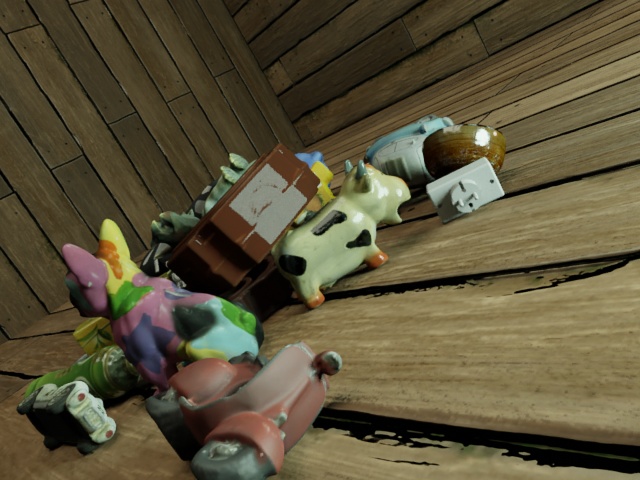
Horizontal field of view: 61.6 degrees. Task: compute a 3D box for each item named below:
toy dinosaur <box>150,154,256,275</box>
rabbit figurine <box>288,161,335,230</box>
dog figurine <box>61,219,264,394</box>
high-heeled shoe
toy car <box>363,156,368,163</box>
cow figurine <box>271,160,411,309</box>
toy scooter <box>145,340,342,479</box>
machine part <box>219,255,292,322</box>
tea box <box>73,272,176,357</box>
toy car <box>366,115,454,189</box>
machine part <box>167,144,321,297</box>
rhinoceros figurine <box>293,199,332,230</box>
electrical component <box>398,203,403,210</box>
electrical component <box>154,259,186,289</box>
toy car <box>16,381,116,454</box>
[{"bbox_3d":[-0.171,-0.047,0.999,0.192,0.131,0.405,-51,4,17],"label":"toy dinosaur"},{"bbox_3d":[-0.024,-0.049,1.029,0.162,0.122,0.173,-40,-1,-2],"label":"rabbit figurine"},{"bbox_3d":[-0.190,0.071,0.620,0.192,0.219,0.108,-24,17,28],"label":"dog figurine"},{"bbox_3d":[-0.272,-0.025,1.094,0.145,0.086,0.249,-10,45,23],"label":"high-heeled shoe"},{"bbox_3d":[0.181,-0.190,1.180,0.202,0.053,0.089,-25,23,5],"label":"toy car"},{"bbox_3d":[0.028,-0.017,0.679,0.195,0.127,0.085,-34,16,-5],"label":"cow figurine"},{"bbox_3d":[-0.057,0.126,0.429,0.135,0.075,0.184,-37,17,-26],"label":"toy scooter"},{"bbox_3d":[-0.118,0.086,0.774,0.179,0.056,0.179,-29,14,8],"label":"machine part"},{"bbox_3d":[-0.297,0.138,0.878,0.170,0.098,0.068,-34,13,-12],"label":"tea box"},{"bbox_3d":[0.143,-0.129,0.863,0.162,0.109,0.103,-11,17,28],"label":"toy car"},{"bbox_3d":[-0.106,-0.024,0.722,0.201,0.087,0.201,-51,11,-27],"label":"machine part"},{"bbox_3d":[-0.002,-0.003,0.837,0.112,0.073,0.190,-38,12,17],"label":"rhinoceros figurine"},{"bbox_3d":[0.091,-0.053,0.882,0.078,0.045,0.102,-3,-7,-43],"label":"electrical component"},{"bbox_3d":[-0.249,0.065,0.969,0.048,0.119,0.075,-23,54,3],"label":"electrical component"},{"bbox_3d":[-0.313,0.215,0.663,0.202,0.073,0.056,-18,18,44],"label":"toy car"}]
